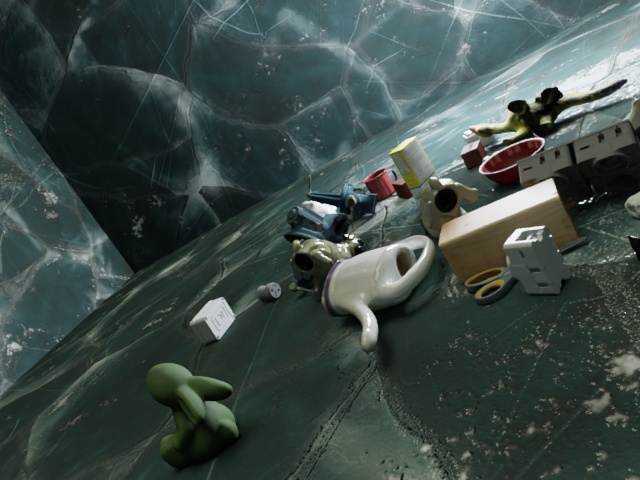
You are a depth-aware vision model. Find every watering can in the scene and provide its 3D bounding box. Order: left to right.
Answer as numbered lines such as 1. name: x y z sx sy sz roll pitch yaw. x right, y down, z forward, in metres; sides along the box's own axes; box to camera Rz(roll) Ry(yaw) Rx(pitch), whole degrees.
1. watering can: 0.091 0.096 0.966 0.222 0.103 0.354 -21 17 41

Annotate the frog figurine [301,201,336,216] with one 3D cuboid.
1. frog figurine: 0.005 -0.089 1.765 0.161 0.120 0.139 -30 43 -33

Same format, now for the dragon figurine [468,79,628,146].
1. dragon figurine: 0.624 -0.366 1.452 0.408 0.121 0.246 -15 11 24
